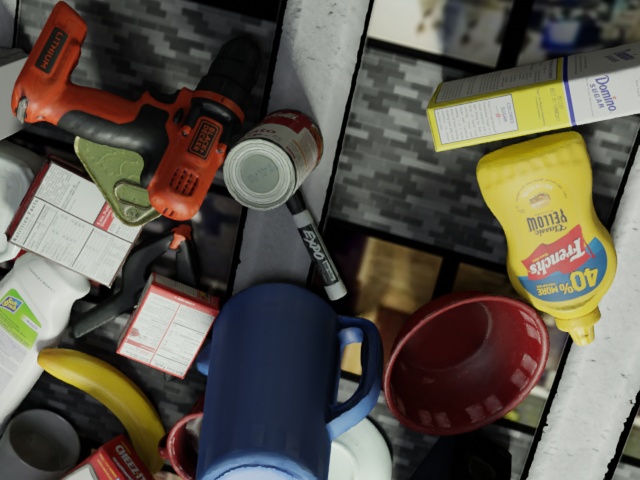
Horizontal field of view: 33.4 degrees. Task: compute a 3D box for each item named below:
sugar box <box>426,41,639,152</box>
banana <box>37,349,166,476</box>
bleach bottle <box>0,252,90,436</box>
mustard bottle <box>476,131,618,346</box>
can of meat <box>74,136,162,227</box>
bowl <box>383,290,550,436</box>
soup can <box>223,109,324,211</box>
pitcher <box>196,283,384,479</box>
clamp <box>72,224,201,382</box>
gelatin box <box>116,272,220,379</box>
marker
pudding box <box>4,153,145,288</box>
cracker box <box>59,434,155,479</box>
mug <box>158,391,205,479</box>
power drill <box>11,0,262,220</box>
[{"bbox_3d":[0.183,-0.119,0.888,0.176,0.093,0.048,-7,110,17],"label":"sugar box"},{"bbox_3d":[-0.214,0.178,1.116,0.037,0.069,0.197,4,129,60],"label":"banana"},{"bbox_3d":[-0.310,0.096,1.112,0.102,0.068,0.251,40,112,-5],"label":"bleach bottle"},{"bbox_3d":[0.210,0.006,0.948,0.096,0.058,0.191,-16,106,16],"label":"mustard bottle"},{"bbox_3d":[-0.170,-0.074,0.998,0.057,0.083,0.102,-27,101,21],"label":"can of meat"},{"bbox_3d":[0.127,0.103,0.986,0.162,0.055,0.162,-9,125,-13],"label":"bowl"},{"bbox_3d":[-0.041,-0.073,0.956,0.068,0.102,0.068,5,112,13],"label":"soup can"},{"bbox_3d":[-0.035,0.152,0.959,0.145,0.242,0.149,27,117,-13],"label":"pitcher"},{"bbox_3d":[-0.179,0.056,1.073,0.120,0.039,0.172,16,112,-6],"label":"clamp"},{"bbox_3d":[-0.149,0.084,1.048,0.073,0.030,0.089,23,113,-16],"label":"gelatin box"},{"bbox_3d":[-0.007,0.001,1.021,0.020,0.020,0.121,-20,105,20],"label":"marker"},{"bbox_3d":[-0.231,-0.017,1.024,0.113,0.039,0.090,28,96,-24],"label":"pudding box"},{"bbox_3d":[-0.243,0.329,1.091,0.214,0.072,0.164,-38,85,11],"label":"cracker box"},{"bbox_3d":[-0.109,0.199,1.088,0.117,0.081,0.093,-15,106,19],"label":"mug"},{"bbox_3d":[-0.156,-0.131,0.925,0.187,0.184,0.057,25,157,-9],"label":"power drill"}]
